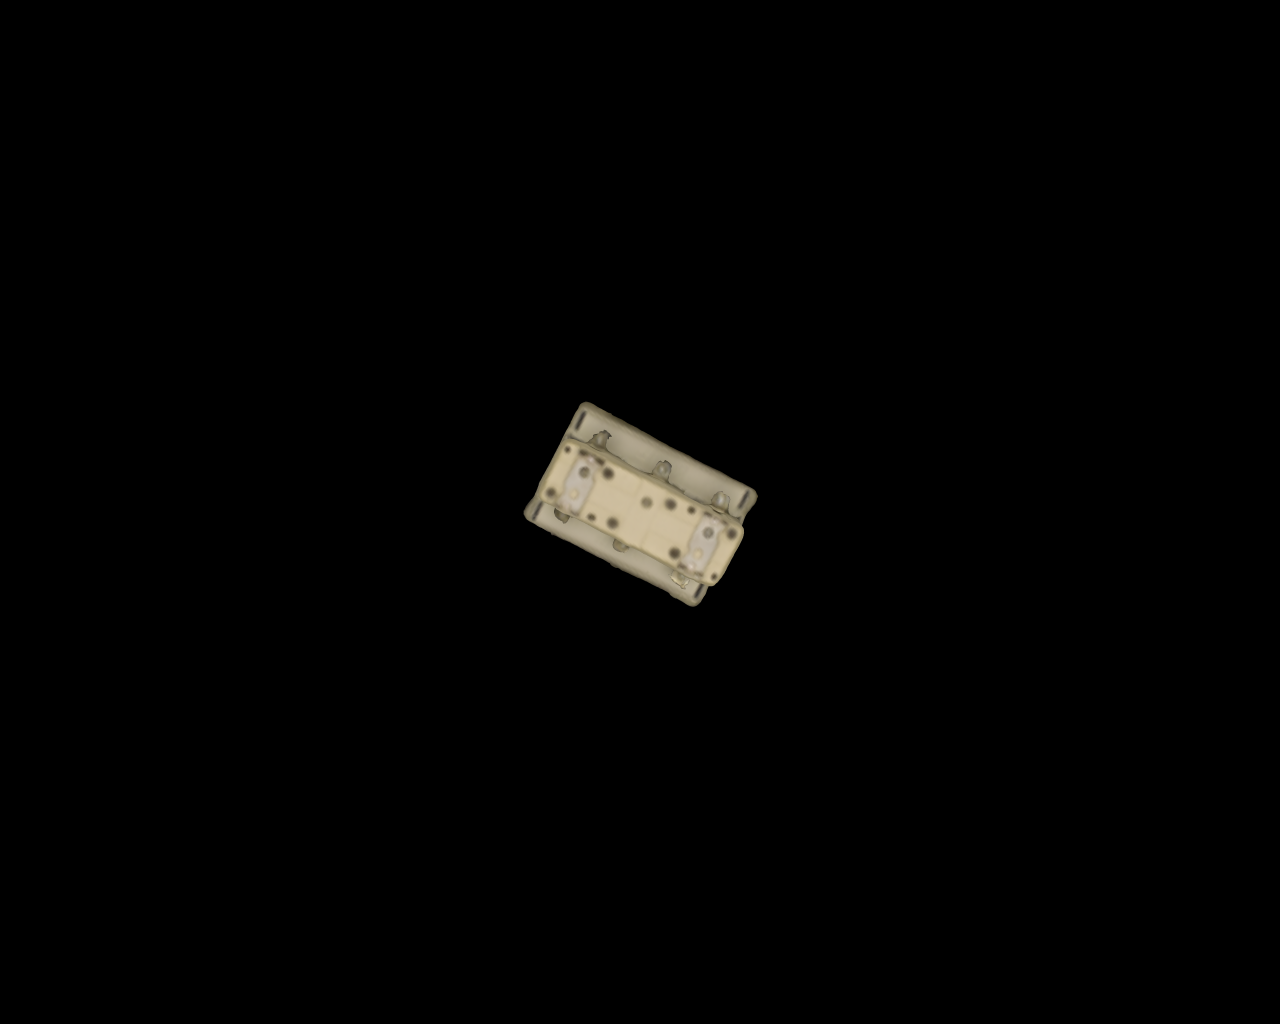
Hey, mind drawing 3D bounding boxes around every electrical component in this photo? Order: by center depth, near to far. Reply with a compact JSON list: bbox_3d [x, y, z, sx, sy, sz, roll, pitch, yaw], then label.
[{"bbox_3d":[0.001,-0.003,0.650,0.121,0.078,0.063,28,7,-4],"label":"electrical component"}]
